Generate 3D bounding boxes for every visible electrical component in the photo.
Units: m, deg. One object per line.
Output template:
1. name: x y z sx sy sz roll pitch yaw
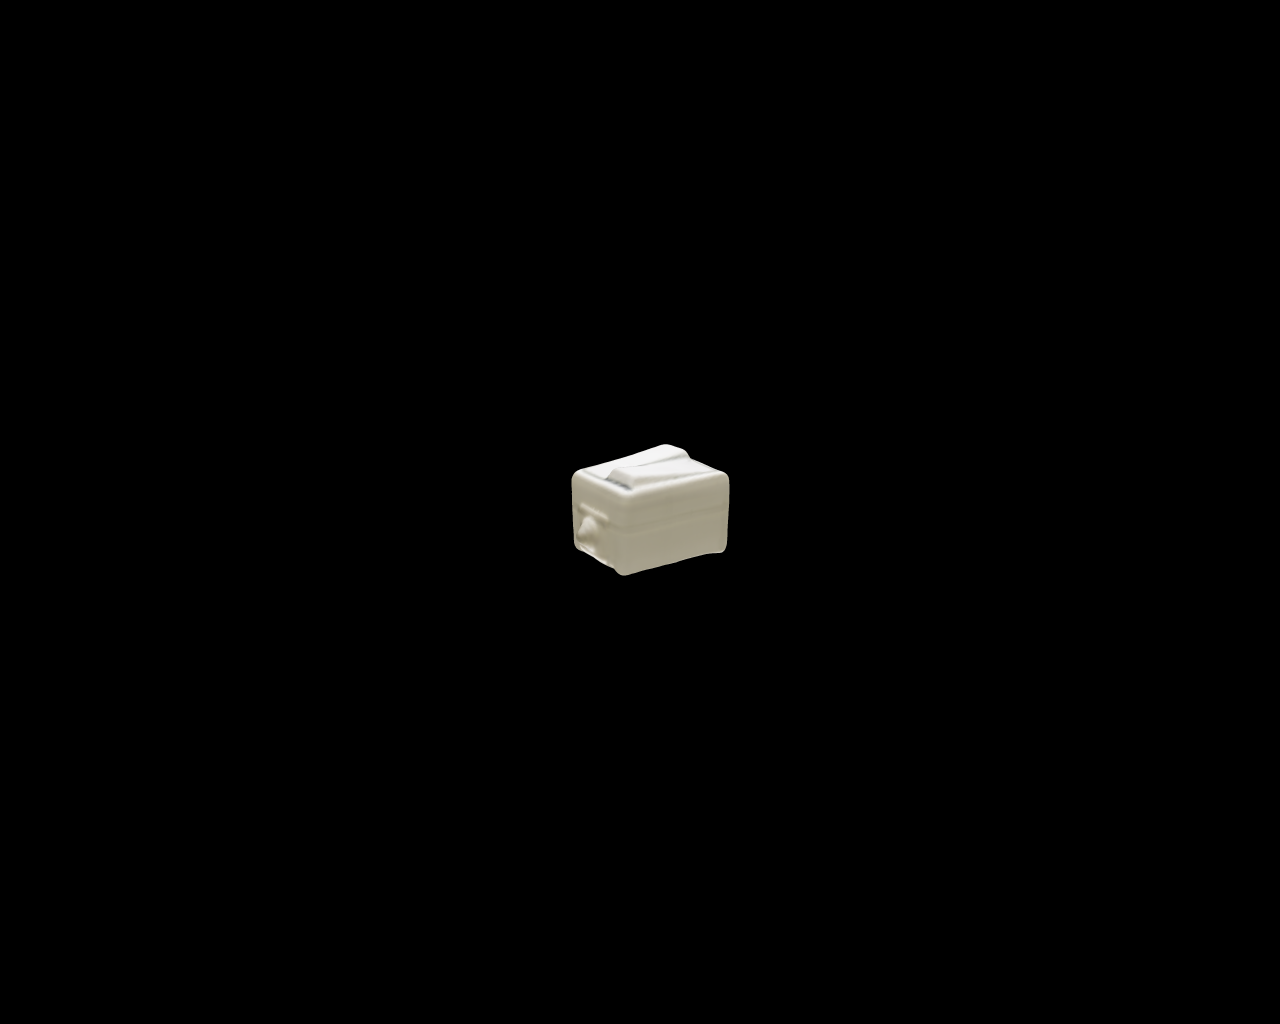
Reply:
1. electrical component: 0.001 -0.003 0.650 0.096 0.061 0.062 -12 23 -31
